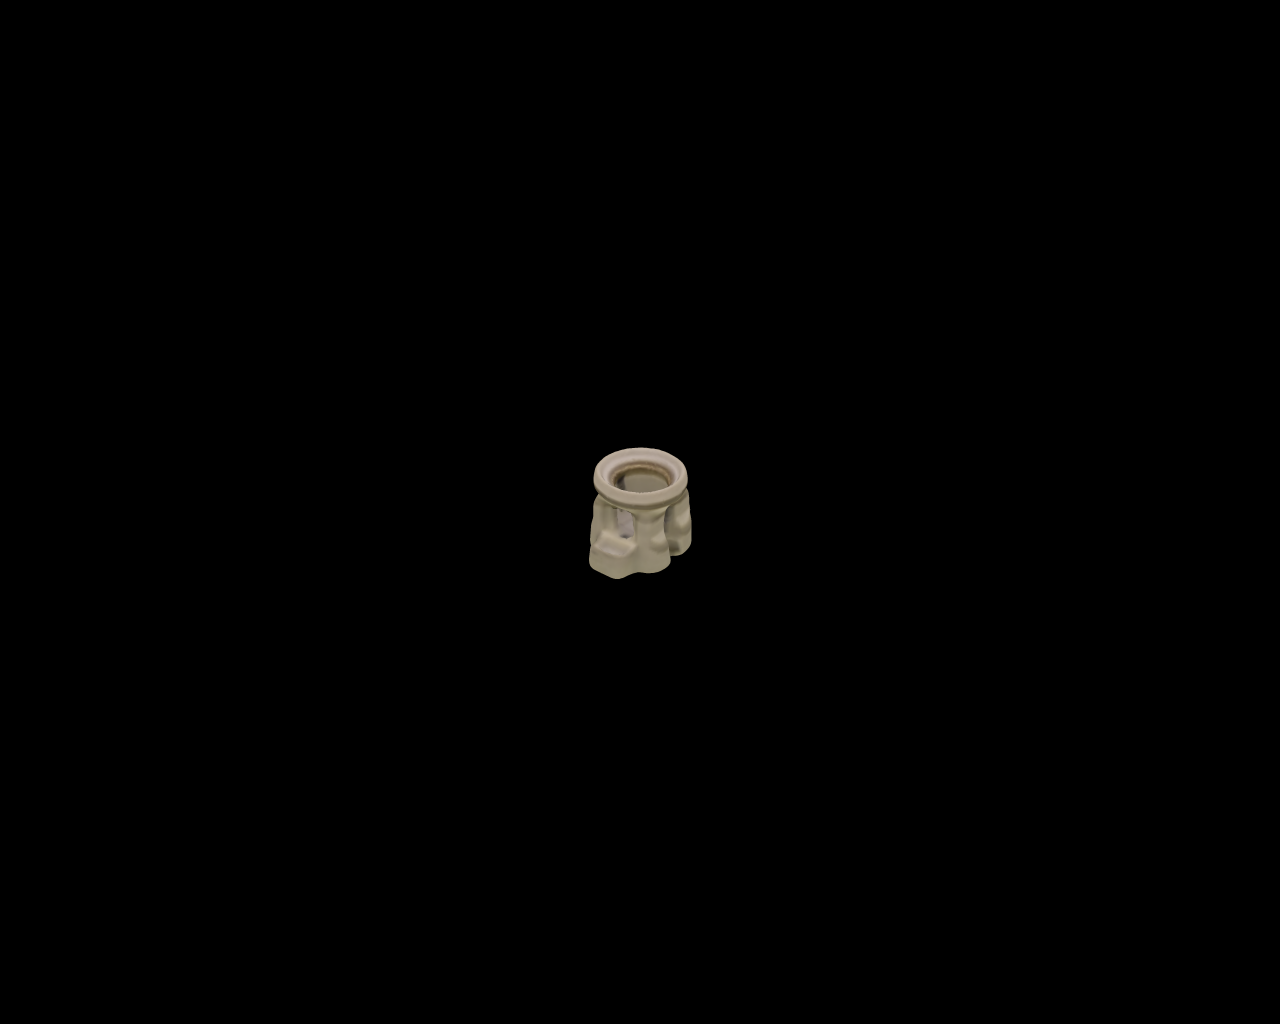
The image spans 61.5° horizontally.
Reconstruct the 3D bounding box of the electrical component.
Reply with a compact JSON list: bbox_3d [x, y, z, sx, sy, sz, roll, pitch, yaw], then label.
[{"bbox_3d":[0.001,-0.003,0.650,0.058,0.056,0.078,22,40,30],"label":"electrical component"}]
